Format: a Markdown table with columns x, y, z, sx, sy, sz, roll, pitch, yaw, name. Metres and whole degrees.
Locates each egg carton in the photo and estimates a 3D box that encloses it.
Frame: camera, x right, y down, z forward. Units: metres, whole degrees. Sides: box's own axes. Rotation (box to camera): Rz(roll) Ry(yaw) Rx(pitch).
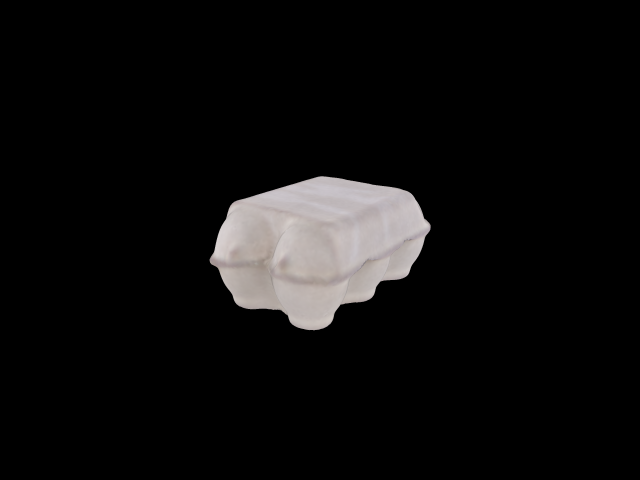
| x | y | z | sx | sy | sz | roll | pitch | yaw | name |
| --- | --- | --- | --- | --- | --- | --- | --- | --- | --- |
| 0.004 | 0.001 | 0.400 | 0.107 | 0.069 | 0.151 | 14 | 24 | 34 | egg carton |
